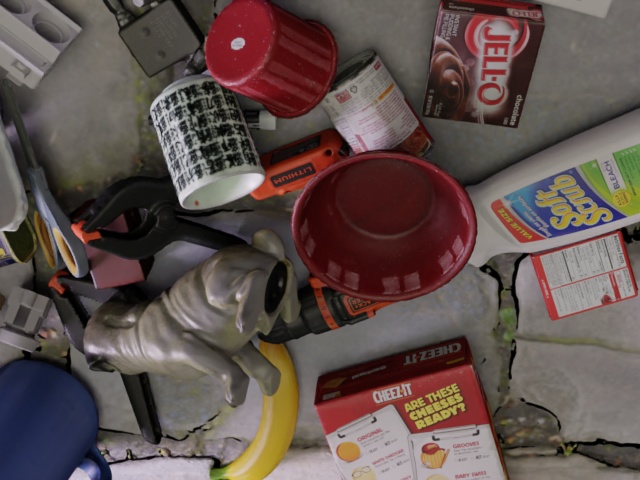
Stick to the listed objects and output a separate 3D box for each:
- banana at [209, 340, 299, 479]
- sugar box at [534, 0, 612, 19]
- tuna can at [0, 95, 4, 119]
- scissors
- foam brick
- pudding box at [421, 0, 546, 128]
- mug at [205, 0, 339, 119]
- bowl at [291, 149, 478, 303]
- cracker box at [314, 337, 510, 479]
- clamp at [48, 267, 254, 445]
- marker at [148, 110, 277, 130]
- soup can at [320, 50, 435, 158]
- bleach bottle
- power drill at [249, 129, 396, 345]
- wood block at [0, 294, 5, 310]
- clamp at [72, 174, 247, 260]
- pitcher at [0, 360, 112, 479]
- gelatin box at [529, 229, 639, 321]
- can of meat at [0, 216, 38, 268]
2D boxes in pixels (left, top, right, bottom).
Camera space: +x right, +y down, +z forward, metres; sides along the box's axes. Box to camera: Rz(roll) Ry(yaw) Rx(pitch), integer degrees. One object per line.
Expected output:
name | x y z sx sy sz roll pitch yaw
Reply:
banana | -0.058 0.189 1.117 0.069 0.037 0.198 19 113 -6
sugar box | 0.224 -0.285 0.896 0.093 0.048 0.176 15 117 -3
tuna can | -0.345 -0.122 1.002 0.086 0.033 0.086 1 113 3
scissors | -0.253 -0.045 0.994 0.016 0.096 0.202 -29 137 -30
foam brick | -0.199 0.000 1.037 0.051 0.053 0.078 -11 113 8
pudding box | 0.142 -0.158 0.942 0.090 0.039 0.113 8 133 1
mug | -0.047 -0.171 0.926 0.093 0.117 0.081 -28 154 30
bowl | 0.057 -0.023 0.942 0.162 0.055 0.162 3 127 3
cracker box | 0.104 0.223 1.105 0.164 0.072 0.213 -16 110 8
clamp | -0.181 0.097 1.085 0.165 0.036 0.210 -37 106 16
marker | -0.101 -0.113 1.001 0.121 0.020 0.020 0 113 3
soup can | 0.049 -0.112 0.966 0.068 0.068 0.102 -31 108 15
bleach bottle | 0.218 -0.033 0.995 0.251 0.068 0.102 -25 109 15
power drill | -0.007 0.001 1.025 0.184 0.057 0.187 -22 113 9
wood block | -0.423 0.121 1.080 0.090 0.091 0.206 39 109 -13
clamp | -0.143 -0.019 1.001 0.171 0.039 0.120 -24 112 -20
pitcher | -0.308 0.240 1.041 0.149 0.242 0.145 0 116 9
gelatin box | 0.256 0.030 1.036 0.089 0.030 0.073 -18 110 11
can of meat | -0.337 -0.016 1.036 0.084 0.057 0.102 -16 111 12
